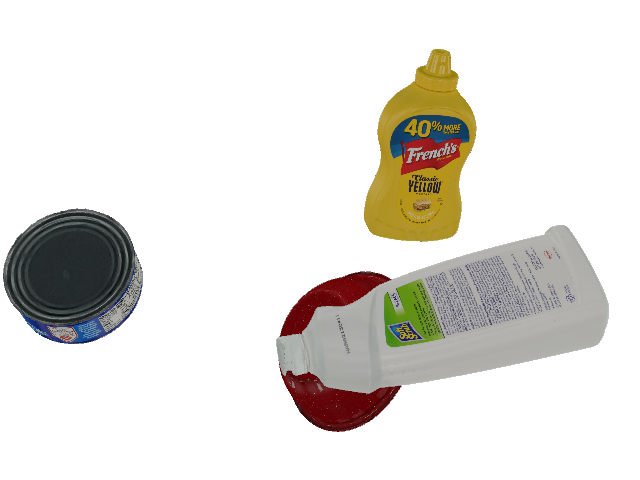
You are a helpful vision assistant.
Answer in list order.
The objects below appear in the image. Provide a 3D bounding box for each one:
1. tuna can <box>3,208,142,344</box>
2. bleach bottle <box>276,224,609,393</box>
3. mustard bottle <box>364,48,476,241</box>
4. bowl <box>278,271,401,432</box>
[{"bbox_3d":[-0.161,0.024,0.701,0.086,0.086,0.034,0,-30,5],"label":"tuna can"},{"bbox_3d":[0.089,0.059,0.832,0.250,0.102,0.068,-11,-42,-9],"label":"bleach bottle"},{"bbox_3d":[0.103,-0.094,1.052,0.096,0.192,0.058,3,27,-10],"label":"mustard bottle"},{"bbox_3d":[0.011,0.098,1.022,0.162,0.162,0.055,0,-20,45],"label":"bowl"}]
